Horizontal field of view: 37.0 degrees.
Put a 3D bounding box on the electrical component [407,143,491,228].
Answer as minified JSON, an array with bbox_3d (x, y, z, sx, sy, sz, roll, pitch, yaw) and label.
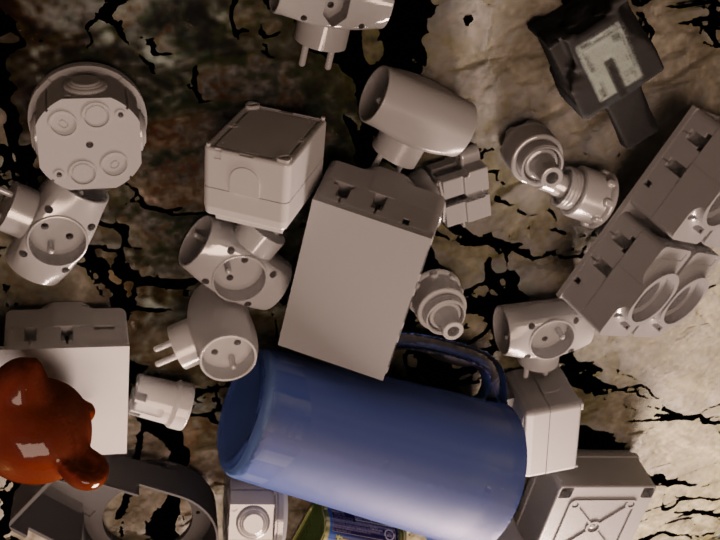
[{"bbox_3d":[0.067,-0.060,0.831,0.055,0.048,0.066,-19,126,-13],"label":"electrical component"}]

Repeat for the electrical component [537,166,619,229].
[{"bbox_3d":[0.172,-0.063,0.860,0.062,0.048,0.048,18,116,-18],"label":"electrical component"}]

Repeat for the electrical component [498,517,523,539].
[{"bbox_3d":[0.124,0.281,1.069,0.062,0.061,0.096,-13,133,-7],"label":"electrical component"}]

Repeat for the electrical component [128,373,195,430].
[{"bbox_3d":[-0.163,0.107,0.881,0.046,0.040,0.040,18,117,-18],"label":"electrical component"}]

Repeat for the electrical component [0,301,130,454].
[{"bbox_3d":[-0.274,0.085,0.822,0.186,0.060,0.105,-1,123,-15],"label":"electrical component"}]

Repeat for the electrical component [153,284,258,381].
[{"bbox_3d":[-0.123,0.052,0.832,0.079,0.077,0.043,-23,126,1],"label":"electrical component"}]

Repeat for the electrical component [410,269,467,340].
[{"bbox_3d":[0.067,0.032,0.882,0.048,0.062,0.048,-8,124,-11],"label":"electrical component"}]

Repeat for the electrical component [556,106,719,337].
[{"bbox_3d":[0.259,-0.030,0.873,0.105,0.060,0.186,6,124,-47],"label":"electrical component"}]

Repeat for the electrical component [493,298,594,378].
[{"bbox_3d":[0.158,0.063,0.939,0.077,0.044,0.079,-6,125,-12],"label":"electrical component"}]

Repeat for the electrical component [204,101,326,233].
[{"bbox_3d":[-0.064,-0.074,0.759,0.062,0.096,0.061,13,123,11],"label":"electrical component"}]

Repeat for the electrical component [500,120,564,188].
[{"bbox_3d":[0.136,-0.085,0.824,0.043,0.062,0.043,-7,124,-11],"label":"electrical component"}]

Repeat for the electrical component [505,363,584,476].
[{"bbox_3d":[0.161,0.142,0.982,0.061,0.061,0.096,-9,125,-9],"label":"electrical component"}]

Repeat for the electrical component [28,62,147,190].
[{"bbox_3d":[-0.185,-0.096,0.732,0.080,0.051,0.080,-7,124,-11],"label":"electrical component"}]

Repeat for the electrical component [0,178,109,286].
[{"bbox_3d":[-0.231,-0.038,0.762,0.079,0.044,0.077,24,113,-28],"label":"electrical component"}]

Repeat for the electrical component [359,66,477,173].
[{"bbox_3d":[0.034,-0.101,0.795,0.077,0.043,0.079,18,116,-25],"label":"electrical component"}]

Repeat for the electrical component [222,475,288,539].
[{"bbox_3d":[-0.093,0.211,0.946,0.051,0.080,0.080,3,122,-12],"label":"electrical component"}]

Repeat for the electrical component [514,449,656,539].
[{"bbox_3d":[0.219,0.234,1.063,0.109,0.056,0.108,4,122,-18],"label":"electrical component"}]

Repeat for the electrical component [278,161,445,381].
[{"bbox_3d":[0.000,0.000,0.816,0.089,0.061,0.150,19,131,3],"label":"electrical component"}]

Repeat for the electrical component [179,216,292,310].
[{"bbox_3d":[-0.083,-0.017,0.817,0.077,0.044,0.079,31,111,-30],"label":"electrical component"}]

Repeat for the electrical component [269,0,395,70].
[{"bbox_3d":[-0.023,-0.174,0.731,0.077,0.043,0.079,4,122,-18],"label":"electrical component"}]
